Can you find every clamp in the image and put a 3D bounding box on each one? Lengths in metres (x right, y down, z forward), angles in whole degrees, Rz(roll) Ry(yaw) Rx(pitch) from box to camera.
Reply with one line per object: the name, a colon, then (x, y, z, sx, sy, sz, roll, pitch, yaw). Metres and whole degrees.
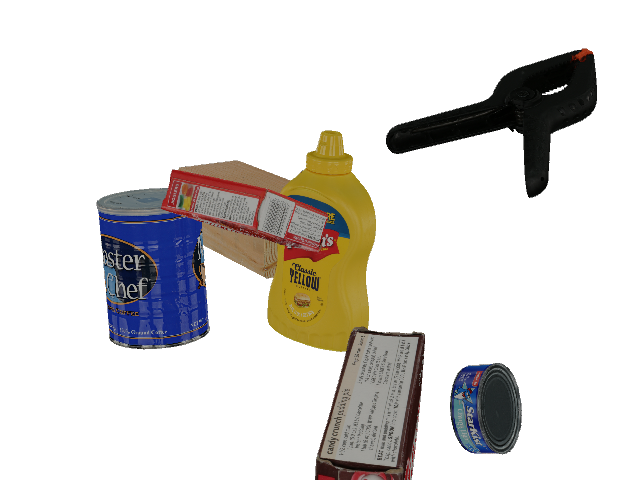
clamp: (0.185, -0.109, 0.940, 0.209, 0.036, 0.165, -32, 40, -25)

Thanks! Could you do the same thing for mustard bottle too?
mustard bottle: (0.003, -0.003, 0.953, 0.096, 0.192, 0.058, 17, 21, 34)

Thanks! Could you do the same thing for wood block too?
wood block: (-0.085, -0.030, 1.294, 0.090, 0.090, 0.206, -10, 21, -34)

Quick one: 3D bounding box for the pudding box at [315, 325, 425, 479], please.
pudding box: (0.021, 0.102, 0.465, 0.039, 0.090, 0.113, 7, 25, 5)

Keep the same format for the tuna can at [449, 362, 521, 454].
tuna can: (0.158, 0.161, 1.019, 0.034, 0.086, 0.085, -8, -5, 36)

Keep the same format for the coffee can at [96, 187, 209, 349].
coffee can: (-0.166, 0.026, 1.067, 0.103, 0.140, 0.103, -2, 14, 0)

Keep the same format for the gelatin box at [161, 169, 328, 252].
gelatin box: (-0.047, -0.018, 0.690, 0.073, 0.030, 0.089, 14, -3, 28)
